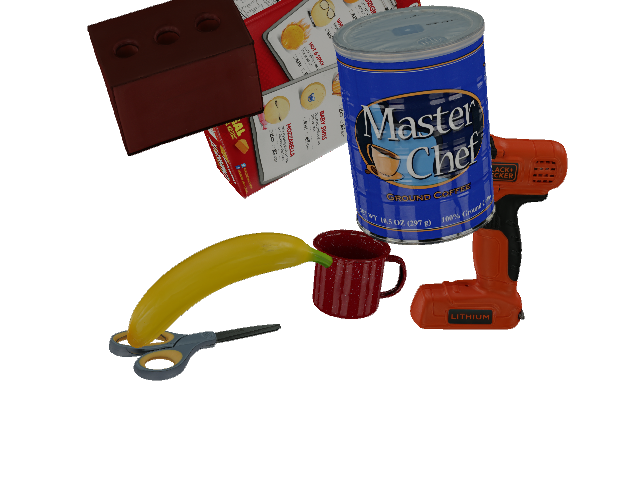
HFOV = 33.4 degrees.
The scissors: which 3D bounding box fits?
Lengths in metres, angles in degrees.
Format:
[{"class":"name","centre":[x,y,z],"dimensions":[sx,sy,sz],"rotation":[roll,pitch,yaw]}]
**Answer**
[{"class":"scissors","centre":[-0.126,0.119,1.160],"dimensions":[0.201,0.016,0.096],"rotation":[0,27,-20]}]

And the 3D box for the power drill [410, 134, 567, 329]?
[{"class":"power drill","centre":[0.128,-0.009,0.992],"dimensions":[0.184,0.188,0.057],"rotation":[2,26,-2]}]

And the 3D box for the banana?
[{"class":"banana","centre":[-0.091,0.037,0.914],"dimensions":[0.198,0.069,0.037],"rotation":[-22,32,11]}]

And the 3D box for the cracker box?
[{"class":"cracker box","centre":[-0.013,-0.160,0.945],"dimensions":[0.213,0.164,0.072],"rotation":[-30,44,-12]}]

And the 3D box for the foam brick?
[{"class":"foam brick","centre":[-0.076,-0.090,0.561],"dimensions":[0.078,0.053,0.051],"rotation":[-20,-35,-9]}]

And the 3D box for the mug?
[{"class":"mug","centre":[0.046,0.042,1.285],"dimensions":[0.117,0.081,0.093],"rotation":[1,23,-10]}]

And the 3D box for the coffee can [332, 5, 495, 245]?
[{"class":"coffee can","centre":[0.068,-0.082,0.749],"dimensions":[0.103,0.140,0.103],"rotation":[-7,27,3]}]
